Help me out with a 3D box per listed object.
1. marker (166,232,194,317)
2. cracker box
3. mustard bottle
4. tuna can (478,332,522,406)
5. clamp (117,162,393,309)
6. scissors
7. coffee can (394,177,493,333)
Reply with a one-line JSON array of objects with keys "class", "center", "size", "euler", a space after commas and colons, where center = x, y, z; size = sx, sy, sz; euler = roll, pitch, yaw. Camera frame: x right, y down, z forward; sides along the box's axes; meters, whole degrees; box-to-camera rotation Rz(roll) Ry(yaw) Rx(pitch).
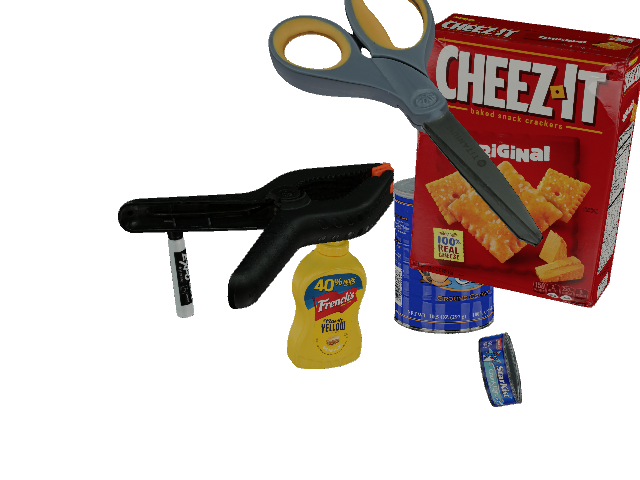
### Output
[{"class": "marker", "center": [-0.148, 0.025, 1.117], "size": [0.020, 0.121, 0.020], "euler": [-3, 27, 1]}, {"class": "cracker box", "center": [0.164, -0.065, 0.874], "size": [0.164, 0.214, 0.072], "euler": [14, 28, 24]}, {"class": "mustard bottle", "center": [0.011, 0.069, 1.361], "size": [0.096, 0.192, 0.058], "euler": [-5, 25, -19]}, {"class": "tuna can", "center": [0.214, 0.154, 1.271], "size": [0.034, 0.086, 0.086], "euler": [-12, -3, 16]}, {"class": "clamp", "center": [-0.035, -0.021, 0.796], "size": [0.209, 0.036, 0.165], "euler": [-25, 36, -37]}, {"class": "scissors", "center": [0.031, -0.063, 0.514], "size": [0.096, 0.202, 0.016], "euler": [-14, -40, 1]}, {"class": "coffee can", "center": [0.125, 0.012, 1.079], "size": [0.103, 0.140, 0.103], "euler": [-1, 13, 0]}]
